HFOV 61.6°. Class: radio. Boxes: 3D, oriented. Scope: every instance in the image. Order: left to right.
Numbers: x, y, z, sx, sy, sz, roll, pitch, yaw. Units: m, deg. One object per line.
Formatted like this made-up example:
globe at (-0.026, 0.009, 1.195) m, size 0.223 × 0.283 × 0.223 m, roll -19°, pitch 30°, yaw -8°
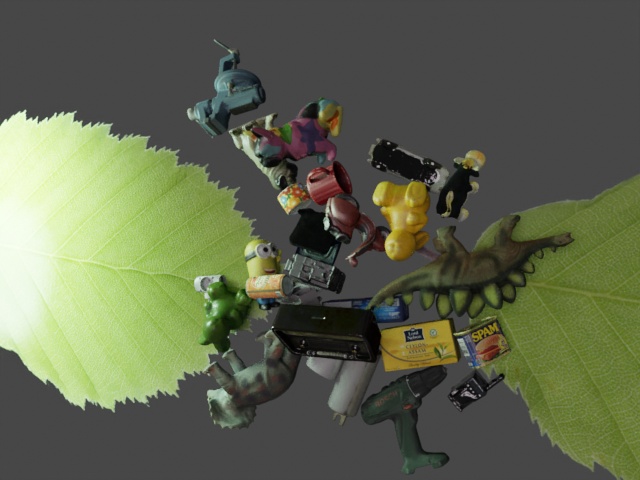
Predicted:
radio at (0.018, 0.211, 1.216) m, size 0.230 × 0.131 × 0.073 m, roll 2°, pitch 51°, yaw 26°

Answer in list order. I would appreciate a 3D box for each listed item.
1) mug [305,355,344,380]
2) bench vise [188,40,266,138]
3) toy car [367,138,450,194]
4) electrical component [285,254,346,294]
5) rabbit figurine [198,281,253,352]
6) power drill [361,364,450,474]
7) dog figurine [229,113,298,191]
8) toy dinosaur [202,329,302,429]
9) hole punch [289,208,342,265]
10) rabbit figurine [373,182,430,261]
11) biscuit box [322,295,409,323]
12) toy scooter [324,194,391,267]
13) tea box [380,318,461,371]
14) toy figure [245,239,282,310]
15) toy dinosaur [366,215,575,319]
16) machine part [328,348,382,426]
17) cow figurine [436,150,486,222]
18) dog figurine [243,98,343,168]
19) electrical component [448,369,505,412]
mug at (0.018, 0.270, 1.315) m, size 0.110 × 0.080 × 0.107 m, roll 31°, pitch 88°, yaw 27°
bench vise at (-0.245, -0.397, 1.413) m, size 0.224 × 0.128 × 0.240 m, roll -18°, pitch 62°, yaw 30°
toy car at (0.204, -0.174, 1.258) m, size 0.202 × 0.056 × 0.073 m, roll 29°, pitch 106°, yaw 21°
electrical component at (-0.014, 0.080, 1.303) m, size 0.134 × 0.114 × 0.058 m, roll 17°, pitch 80°, yaw 22°
rabbit figurine at (-0.259, 0.205, 1.360) m, size 0.121 × 0.170 × 0.159 m, roll 23°, pitch 113°, yaw -1°
power drill at (0.219, 0.413, 1.226) m, size 0.232 × 0.086 × 0.207 m, roll -26°, pitch 83°, yaw 21°
dog figurine at (-0.144, -0.214, 1.386) m, size 0.121 × 0.172 × 0.190 m, roll -26°, pitch 108°, yaw -15°
toy dinosaur at (-0.146, 0.344, 1.359) m, size 0.405 × 0.131 × 0.192 m, roll -29°, pitch 93°, yaw 13°
hole punch at (-0.003, -0.004, 1.329) m, size 0.142 × 0.092 × 0.116 m, roll 17°, pitch 62°, yaw 22°
rabbit figurine at (0.184, -0.030, 1.208) m, size 0.122 × 0.162 × 0.173 m, roll 2°, pitch 68°, yaw 20°
biscuit box at (0.109, 0.168, 1.283) m, size 0.203 × 0.062 × 0.059 m, roll -6°, pitch 85°, yaw 21°
toy scooter at (0.075, -0.015, 1.245) m, size 0.184 × 0.075 × 0.135 m, roll 39°, pitch 59°, yaw -6°
tea box at (0.228, 0.239, 1.231) m, size 0.170 × 0.068 × 0.098 m, roll -15°, pitch 82°, yaw 22°
toy figure at (-0.148, 0.088, 1.379) m, size 0.089 × 0.082 × 0.180 m, roll -6°, pitch 89°, yaw 22°
toy dinosaur at (0.304, 0.069, 1.164) m, size 0.472 × 0.105 × 0.198 m, roll -15°, pitch 72°, yaw 19°
machine part at (0.082, 0.328, 1.283) m, size 0.079 × 0.079 × 0.243 m, roll 23°, pitch 98°, yaw 20°
cow figurine at (0.310, -0.125, 1.191) m, size 0.068 × 0.098 × 0.167 m, roll 24°, pitch 98°, yaw 27°
dog figurine at (-0.066, -0.258, 1.275) m, size 0.109 × 0.219 × 0.191 m, roll -163°, pitch 82°, yaw -66°
electrical component at (0.343, 0.319, 1.180) m, size 0.119 × 0.075 × 0.048 m, roll -45°, pitch 77°, yaw 20°
